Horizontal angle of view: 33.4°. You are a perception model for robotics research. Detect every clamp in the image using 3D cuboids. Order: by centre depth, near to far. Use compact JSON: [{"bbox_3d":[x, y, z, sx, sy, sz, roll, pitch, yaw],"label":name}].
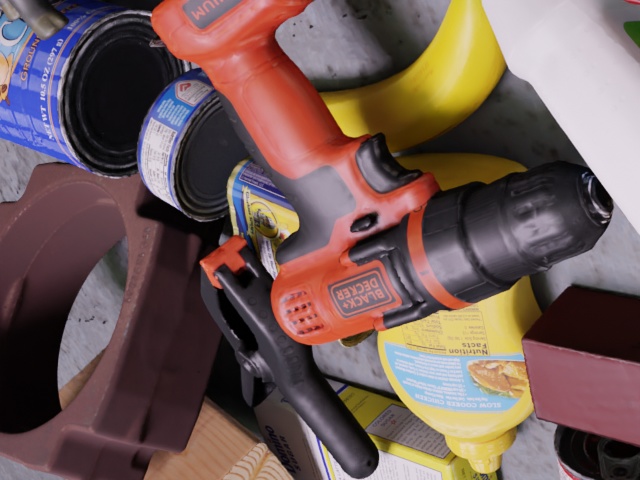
[{"bbox_3d":[-0.021,0.072,0.632,0.120,0.039,0.171,25,151,34],"label":"clamp"}]

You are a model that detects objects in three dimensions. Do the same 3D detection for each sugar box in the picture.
[{"bbox_3d":[0.036,0.148,0.711,0.177,0.048,0.093,14,129,44],"label":"sugar box"}]

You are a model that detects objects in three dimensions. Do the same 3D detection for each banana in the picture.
[{"bbox_3d":[0.036,-0.078,0.537,0.198,0.037,0.069,-31,91,52],"label":"banana"}]

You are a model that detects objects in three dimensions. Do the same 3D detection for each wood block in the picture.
[{"bbox_3d":[-0.106,0.157,0.766,0.206,0.090,0.090,26,155,52],"label":"wood block"}]

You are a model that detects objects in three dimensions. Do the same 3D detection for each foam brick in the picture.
[{"bbox_3d":[0.146,0.062,0.519,0.078,0.052,0.051,11,126,42],"label":"foam brick"}]

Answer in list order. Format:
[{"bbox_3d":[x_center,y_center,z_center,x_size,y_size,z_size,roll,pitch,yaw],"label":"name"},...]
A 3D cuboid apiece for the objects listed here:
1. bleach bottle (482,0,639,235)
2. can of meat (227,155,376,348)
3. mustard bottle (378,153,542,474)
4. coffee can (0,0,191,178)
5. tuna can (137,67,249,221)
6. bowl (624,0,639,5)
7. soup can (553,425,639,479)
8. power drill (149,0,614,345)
[{"bbox_3d":[0.147,-0.037,0.418,0.251,0.102,0.068,54,129,12],"label":"bleach bottle"},{"bbox_3d":[-0.004,0.001,0.626,0.084,0.057,0.102,23,134,36],"label":"can of meat"},{"bbox_3d":[0.076,0.049,0.575,0.096,0.058,0.191,1,121,27],"label":"mustard bottle"},{"bbox_3d":[-0.166,-0.105,0.674,0.141,0.102,0.103,20,132,36],"label":"coffee can"},{"bbox_3d":[-0.065,-0.056,0.620,0.034,0.086,0.086,30,137,31],"label":"tuna can"},{"bbox_3d":[0.112,-0.155,0.333,0.162,0.055,0.162,7,104,31],"label":"bowl"},{"bbox_3d":[0.162,0.141,0.553,0.069,0.068,0.102,11,127,41],"label":"soup can"},{"bbox_3d":[0.017,-0.050,0.475,0.185,0.057,0.187,-23,96,40],"label":"power drill"}]
